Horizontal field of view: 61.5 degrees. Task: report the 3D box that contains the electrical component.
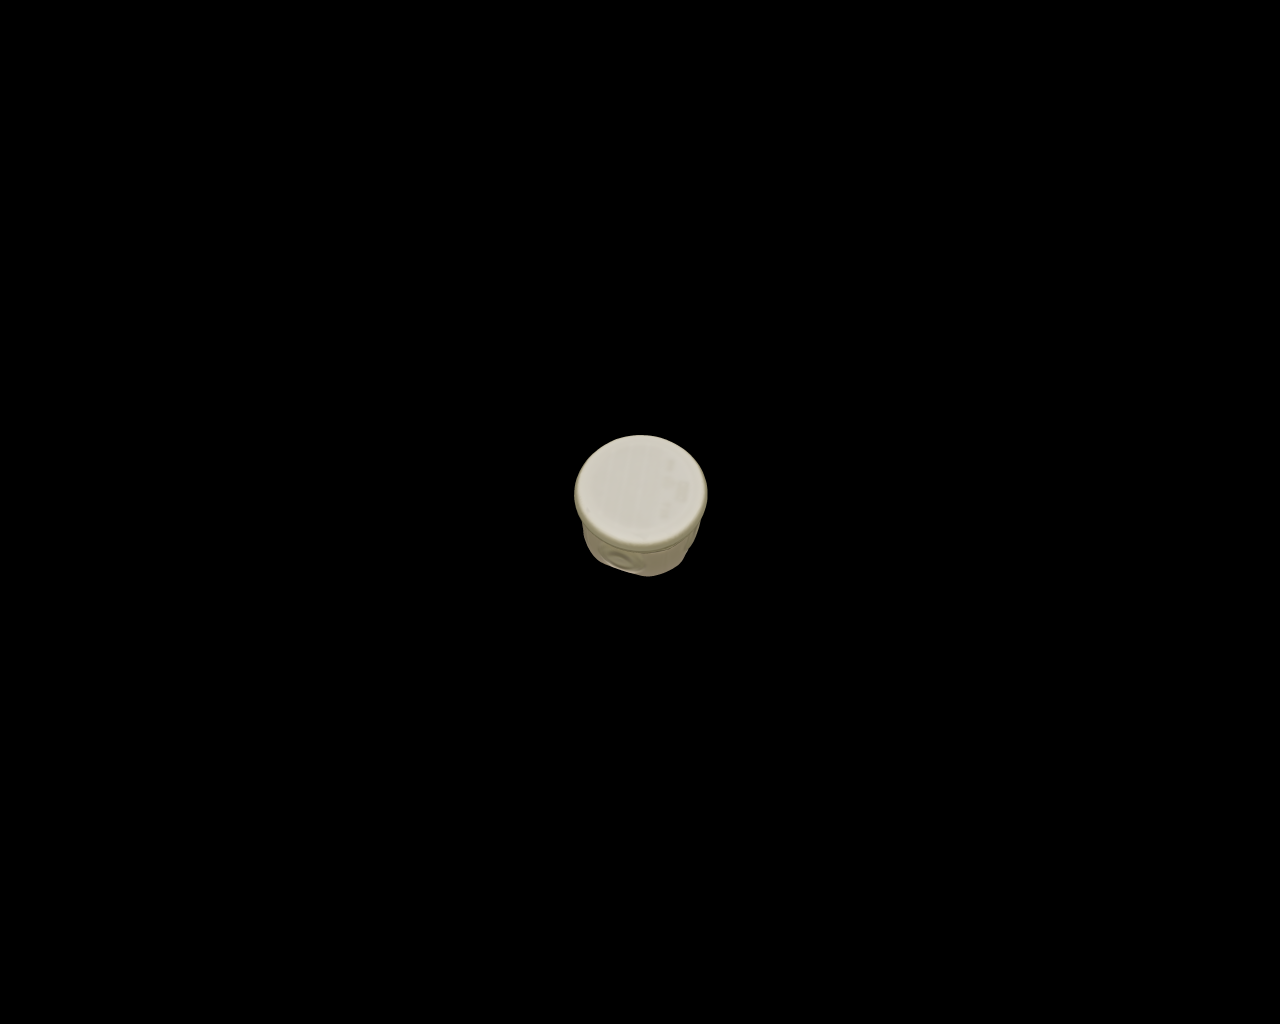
[{"bbox_3d":[0.001,-0.003,0.650,0.080,0.080,0.051,0,-30,0],"label":"electrical component"}]
